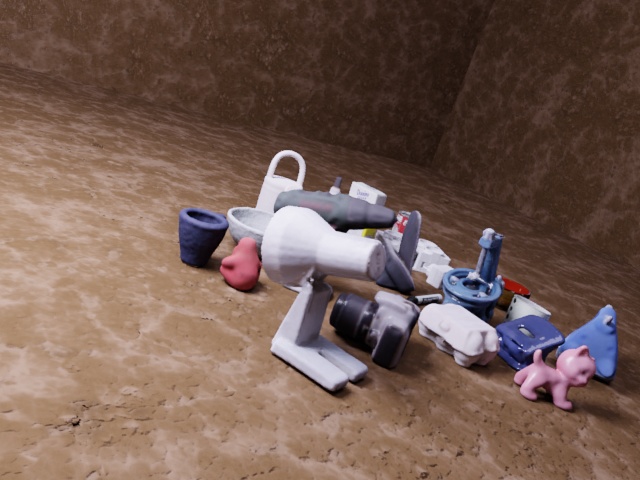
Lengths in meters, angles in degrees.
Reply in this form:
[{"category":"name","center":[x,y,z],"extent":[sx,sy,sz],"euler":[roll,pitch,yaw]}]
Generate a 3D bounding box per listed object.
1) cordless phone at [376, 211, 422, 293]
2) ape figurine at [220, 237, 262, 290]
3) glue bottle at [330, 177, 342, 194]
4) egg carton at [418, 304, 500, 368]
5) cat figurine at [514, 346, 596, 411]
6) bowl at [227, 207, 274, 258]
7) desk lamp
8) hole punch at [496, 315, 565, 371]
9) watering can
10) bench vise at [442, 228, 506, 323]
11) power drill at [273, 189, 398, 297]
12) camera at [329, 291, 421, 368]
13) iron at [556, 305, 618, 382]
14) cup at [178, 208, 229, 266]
[{"category":"cordless phone","center":[0.192,0.014,1.311],"extent":[0.094,0.185,0.147],"euler":[16,16,-11]},{"category":"ape figurine","center":[-0.136,0.038,1.030],"extent":[0.078,0.092,0.076],"euler":[12,18,-22]},{"category":"glue bottle","center":[0.023,-0.076,1.436],"extent":[0.037,0.173,0.077],"euler":[0,24,-48]},{"category":"egg carton","center":[0.256,0.174,1.070],"extent":[0.108,0.069,0.149],"euler":[5,21,-40]},{"category":"cat figurine","center":[0.420,0.226,0.997],"extent":[0.128,0.118,0.067],"euler":[17,16,-8]},{"category":"bowl","center":[-0.124,-0.007,1.221],"extent":[0.167,0.075,0.167],"euler":[18,16,-5]},{"category":"desk lamp","center":[0.001,0.075,0.848],"extent":[0.202,0.213,0.118],"euler":[28,18,28]},{"category":"hole punch","center":[0.403,0.198,1.117],"extent":[0.101,0.091,0.108],"euler":[10,18,-27]},{"category":"watering can","center":[-0.091,-0.126,1.434],"extent":[0.101,0.194,0.172],"euler":[4,22,-41]},{"category":"bench vise","center":[0.336,0.073,1.217],"extent":[0.121,0.220,0.208],"euler":[25,17,20]},{"category":"power drill","center":[0.010,0.004,1.098],"extent":[0.229,0.208,0.076],"euler":[20,16,5]},{"category":"camera","center":[0.095,0.129,0.977],"extent":[0.136,0.101,0.143],"euler":[22,17,12]},{"category":"iron","center":[0.600,0.201,1.237],"extent":[0.118,0.141,0.259],"euler":[26,18,22]},{"category":"cup","center":[-0.219,-0.004,1.069],"extent":[0.091,0.095,0.118],"euler":[23,17,15]}]
